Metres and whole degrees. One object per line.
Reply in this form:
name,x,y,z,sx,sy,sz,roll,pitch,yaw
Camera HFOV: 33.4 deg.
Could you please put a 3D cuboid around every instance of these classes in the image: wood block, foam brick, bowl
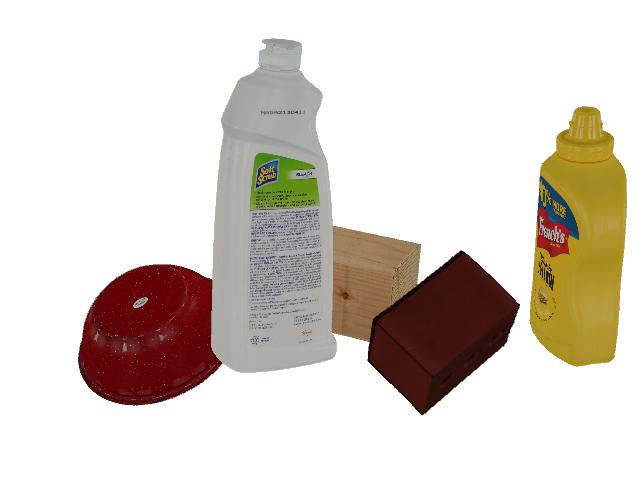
wood block,-0.004,0.038,1.175,0.206,0.091,0.090,13,25,20
foam brick,0.074,0.056,0.648,0.078,0.051,0.053,-36,-27,-23
bowl,-0.160,0.074,0.998,0.162,0.162,0.055,0,-44,19

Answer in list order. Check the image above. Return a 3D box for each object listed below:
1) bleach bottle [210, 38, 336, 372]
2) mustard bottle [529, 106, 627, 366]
bleach bottle,-0.030,-0.027,0.819,0.102,0.251,0.068,-6,22,-29
mustard bottle,0.195,-0.008,0.807,0.058,0.192,0.096,-6,26,-7
